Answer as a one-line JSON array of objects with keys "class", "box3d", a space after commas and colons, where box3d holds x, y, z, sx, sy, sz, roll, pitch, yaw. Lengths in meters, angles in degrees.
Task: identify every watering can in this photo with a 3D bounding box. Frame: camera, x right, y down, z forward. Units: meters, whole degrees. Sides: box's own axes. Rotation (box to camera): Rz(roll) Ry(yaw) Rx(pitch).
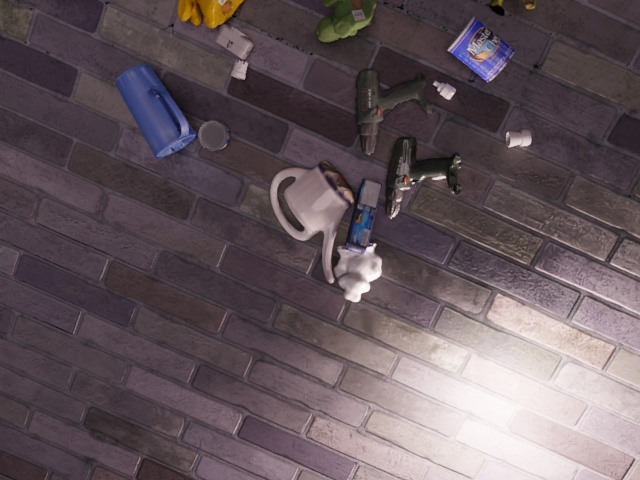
[{"class": "watering can", "box3d": [0.004, -0.073, 1.446, 0.223, 0.350, 0.104, -37, -11, 12]}]

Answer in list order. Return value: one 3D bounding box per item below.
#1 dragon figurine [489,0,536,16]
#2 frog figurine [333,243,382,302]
[{"class": "dragon figurine", "box3d": [0.482, -0.727, 1.307, 0.242, 0.409, 0.123, -60, 8, 2]}, {"class": "frog figurine", "box3d": [0.108, 0.096, 1.463, 0.121, 0.137, 0.161, 130, 140, -74]}]
